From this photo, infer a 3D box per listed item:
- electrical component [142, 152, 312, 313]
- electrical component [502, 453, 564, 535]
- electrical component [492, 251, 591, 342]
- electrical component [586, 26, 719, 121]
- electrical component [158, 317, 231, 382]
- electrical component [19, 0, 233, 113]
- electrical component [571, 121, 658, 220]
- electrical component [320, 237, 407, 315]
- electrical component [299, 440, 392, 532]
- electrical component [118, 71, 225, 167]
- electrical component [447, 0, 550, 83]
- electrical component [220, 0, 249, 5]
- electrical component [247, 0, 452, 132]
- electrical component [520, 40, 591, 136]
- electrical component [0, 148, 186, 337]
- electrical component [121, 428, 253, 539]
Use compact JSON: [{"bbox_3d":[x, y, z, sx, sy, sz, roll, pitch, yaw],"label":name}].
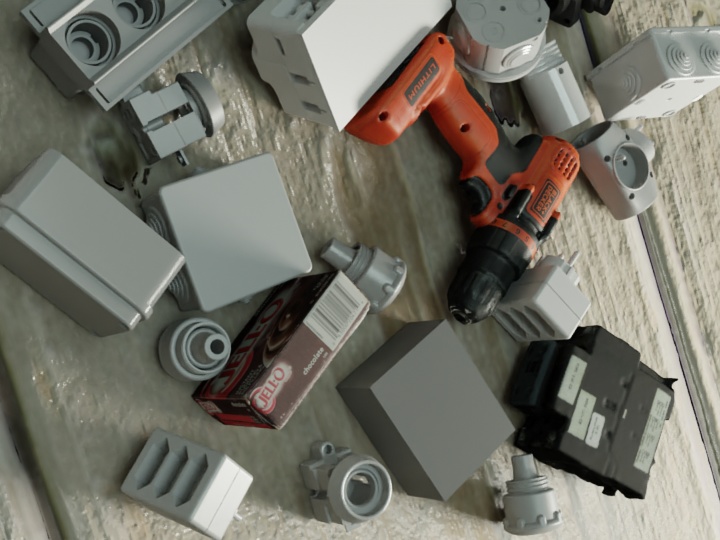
[{"bbox_3d":[-0.093,-0.024,0.742,0.100,0.048,0.099,-23,96,-30],"label":"electrical component"},{"bbox_3d":[0.134,0.178,0.856,0.048,0.048,0.062,-4,80,-30],"label":"electrical component"},{"bbox_3d":[0.152,0.014,0.871,0.047,0.066,0.076,45,65,-18],"label":"electrical component"},{"bbox_3d":[0.262,-0.169,0.936,0.100,0.100,0.048,-9,77,-31],"label":"electrical component"},{"bbox_3d":[-0.107,0.053,0.718,0.043,0.062,0.043,4,82,-29],"label":"electrical component"},{"bbox_3d":[-0.156,-0.169,0.713,0.121,0.063,0.078,-47,108,-25],"label":"electrical component"},{"bbox_3d":[0.232,-0.097,0.941,0.079,0.044,0.077,-44,106,-27],"label":"electrical component"},{"bbox_3d":[0.000,0.000,0.797,0.062,0.048,0.048,35,69,-15],"label":"electrical component"},{"bbox_3d":[-0.009,0.155,0.768,0.048,0.055,0.066,-19,94,-30],"label":"electrical component"},{"bbox_3d":[-0.127,-0.105,0.734,0.055,0.048,0.066,-31,101,-21],"label":"electrical component"},{"bbox_3d":[0.111,-0.196,0.862,0.080,0.051,0.080,0,70,0],"label":"electrical component"},{"bbox_3d":[-0.108,-0.238,0.759,0.079,0.043,0.077,15,77,-28],"label":"electrical component"},{"bbox_3d":[-0.007,-0.189,0.788,0.150,0.062,0.089,-51,142,-24],"label":"electrical component"},{"bbox_3d":[0.158,-0.158,0.905,0.043,0.043,0.081,-31,100,-29],"label":"electrical component"},{"bbox_3d":[-0.178,-0.013,0.675,0.113,0.078,0.057,42,64,-20],"label":"electrical component"},{"bbox_3d":[-0.105,0.148,0.713,0.047,0.066,0.076,-62,143,-20],"label":"electrical component"}]
